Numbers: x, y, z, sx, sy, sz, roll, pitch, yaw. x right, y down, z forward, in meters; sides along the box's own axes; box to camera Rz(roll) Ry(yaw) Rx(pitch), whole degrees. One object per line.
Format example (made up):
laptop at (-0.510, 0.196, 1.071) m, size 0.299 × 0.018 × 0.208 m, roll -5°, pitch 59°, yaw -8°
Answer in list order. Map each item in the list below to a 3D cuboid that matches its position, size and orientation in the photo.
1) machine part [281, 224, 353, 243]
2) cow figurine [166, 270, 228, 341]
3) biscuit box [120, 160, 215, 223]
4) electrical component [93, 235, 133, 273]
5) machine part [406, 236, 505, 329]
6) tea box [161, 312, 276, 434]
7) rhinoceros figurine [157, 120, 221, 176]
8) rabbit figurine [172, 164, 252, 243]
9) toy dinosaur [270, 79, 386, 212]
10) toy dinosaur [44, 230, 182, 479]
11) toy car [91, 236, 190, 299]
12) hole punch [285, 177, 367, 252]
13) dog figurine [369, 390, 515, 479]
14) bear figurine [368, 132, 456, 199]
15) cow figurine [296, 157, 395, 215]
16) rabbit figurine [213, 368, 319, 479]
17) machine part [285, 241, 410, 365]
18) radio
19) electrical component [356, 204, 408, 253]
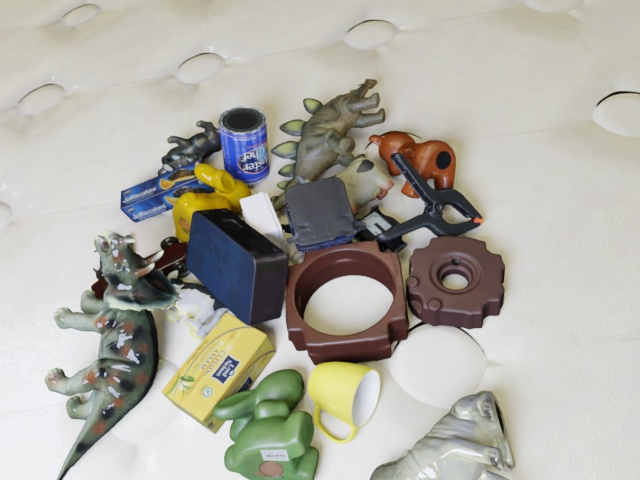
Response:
machine part at (-0.002, -0.003, 1.027) m, size 0.139 × 0.084 × 0.039 m, roll 19°, pitch 87°, yaw 18°
cow figurine at (-0.249, 0.107, 1.002) m, size 0.168 × 0.068 × 0.098 m, roll 29°, pitch 58°, yaw 28°
biscuit box at (-0.338, -0.106, 1.185) m, size 0.203 × 0.059 × 0.063 m, roll -20°, pitch 51°, yaw 7°
electrical component at (-0.433, 0.035, 1.123) m, size 0.078 × 0.045 × 0.102 m, roll 1°, pitch 49°, yaw -23°
machine part at (0.233, 0.069, 0.925) m, size 0.179 × 0.056 × 0.179 m, roll -6°, pitch 50°, yaw 7°
tea box at (-0.165, 0.217, 0.892) m, size 0.098 × 0.068 × 0.169 m, roll 21°, pitch 58°, yaw 28°
rhinoceros figurine at (-0.303, -0.199, 1.267) m, size 0.112 × 0.073 × 0.190 m, roll 38°, pitch 66°, yaw 23°
rabbit figurine at (-0.216, -0.077, 1.108) m, size 0.122 × 0.162 × 0.173 m, roll 20°, pitch 40°, yaw 41°
toy dinosaur at (0.004, -0.208, 1.182) m, size 0.199 × 0.104 × 0.471 m, roll 13°, pitch 57°, yaw 31°
toy dinosaur at (-0.334, 0.192, 0.893) m, size 0.192 × 0.131 × 0.404 m, roll -2°, pitch 83°, yaw 10°
toy car at (-0.350, 0.066, 1.069) m, size 0.202 × 0.053 × 0.089 m, roll -28°, pitch 61°, yaw -15°
hole punch at (-0.002, -0.037, 0.961) m, size 0.142 × 0.092 × 0.116 m, roll -11°, pitch 74°, yaw -10°
dog figurine at (0.161, 0.291, 0.746) m, size 0.191 × 0.121 × 0.172 m, roll -17°, pitch 14°, yaw 22°
bear figurine at (0.180, -0.153, 1.095) m, size 0.196 × 0.120 × 0.131 m, roll 21°, pitch 100°, yaw 56°
cow figurine at (0.034, -0.095, 1.066) m, size 0.195 × 0.085 × 0.127 m, roll -35°, pitch 79°, yaw -13°
rabbit figurine at (-0.073, 0.275, 0.817) m, size 0.159 × 0.121 × 0.170 m, roll -12°, pitch 31°, yaw 13°
machine part at (0.046, 0.107, 0.920) m, size 0.201 × 0.087 × 0.201 m, roll -8°, pitch 49°, yaw 7°
radio at (-0.152, 0.039, 0.956) m, size 0.073 × 0.131 × 0.230 m, roll -10°, pitch 31°, yaw -41°
electrical component at (0.120, -0.008, 1.019) m, size 0.075 × 0.047 × 0.119 m, roll -37°, pitch 53°, yaw -15°
